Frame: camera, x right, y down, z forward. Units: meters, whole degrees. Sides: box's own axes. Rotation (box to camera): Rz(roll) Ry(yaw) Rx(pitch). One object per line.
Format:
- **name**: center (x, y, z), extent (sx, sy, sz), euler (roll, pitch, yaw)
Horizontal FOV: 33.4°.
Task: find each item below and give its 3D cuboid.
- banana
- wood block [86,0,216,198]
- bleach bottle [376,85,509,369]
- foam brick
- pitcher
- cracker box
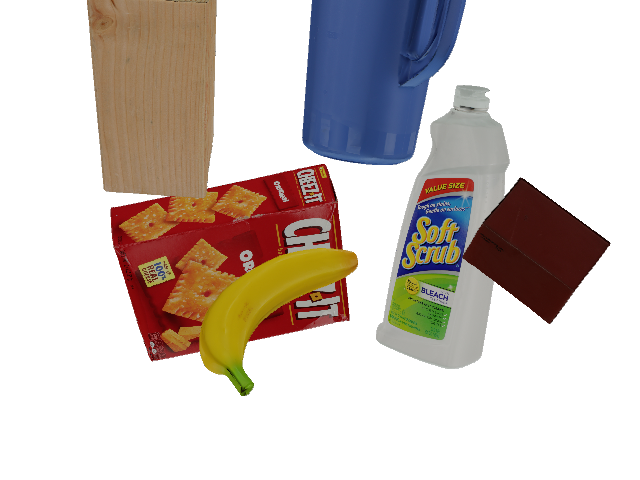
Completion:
- **banana**: center (-0.040, 0.051, 0.822), extent (0.070, 0.037, 0.197), euler (31, 40, 9)
- **wood block**: center (-0.133, -0.139, 0.872), extent (0.091, 0.090, 0.206), euler (4, -42, -3)
- **bleach bottle**: center (0.115, -0.016, 0.971), extent (0.103, 0.251, 0.067), euler (19, 21, 37)
- **foam brick**: center (0.148, 0.007, 0.734), extent (0.078, 0.051, 0.053), euler (39, -28, 11)
- **pitcher**: center (0.056, -0.194, 0.975), extent (0.145, 0.243, 0.149), euler (9, 15, 5)
- **cracker box**: center (-0.084, 0.026, 1.056), extent (0.213, 0.164, 0.072), euler (-11, 42, -4)
